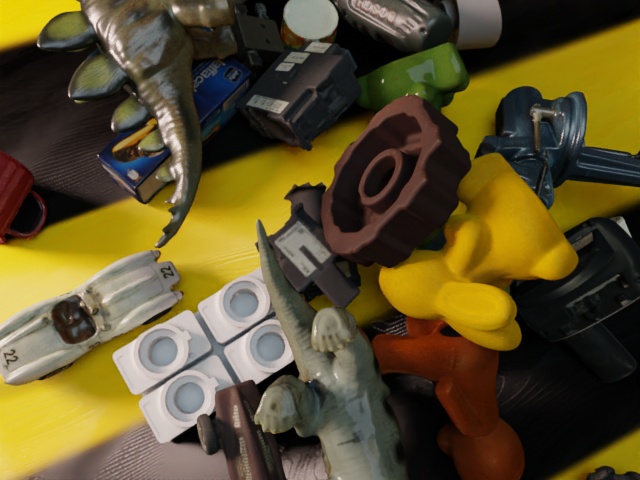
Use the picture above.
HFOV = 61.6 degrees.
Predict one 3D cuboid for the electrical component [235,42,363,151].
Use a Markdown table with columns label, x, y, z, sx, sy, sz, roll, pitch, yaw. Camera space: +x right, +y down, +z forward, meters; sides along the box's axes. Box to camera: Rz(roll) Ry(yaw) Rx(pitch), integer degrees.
| label | x | y | z | sx | sy | sz | roll | pitch | yaw |
| --- | --- | --- | --- | --- | --- | --- | --- | --- | --- |
| electrical component | -0.019 | -0.179 | 0.648 | 0.134 | 0.058 | 0.115 | -49 | 46 | -12 |

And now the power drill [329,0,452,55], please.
| label | x | y | z | sx | sy | sz | roll | pitch | yaw |
| --- | --- | --- | --- | --- | --- | --- | --- | --- | --- |
| power drill | 0.105 | -0.354 | 0.677 | 0.207 | 0.086 | 0.232 | -46 | 63 | 10 |

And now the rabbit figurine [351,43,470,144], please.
| label | x | y | z | sx | sy | sz | roll | pitch | yaw |
| --- | --- | --- | --- | --- | --- | --- | --- | --- | --- |
| rabbit figurine | 0.116 | -0.131 | 0.657 | 0.159 | 0.121 | 0.170 | -18 | 92 | -9 |

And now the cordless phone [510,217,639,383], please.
| label | x | y | z | sx | sy | sz | roll | pitch | yaw |
| --- | --- | --- | --- | --- | --- | --- | --- | --- | --- |
| cordless phone | 0.320 | 0.079 | 0.610 | 0.184 | 0.146 | 0.089 | 45 | 31 | -5 |

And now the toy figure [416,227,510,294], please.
| label | x | y | z | sx | sy | sz | roll | pitch | yaw |
| --- | --- | --- | --- | --- | --- | --- | --- | --- | --- |
| toy figure | 0.140 | 0.019 | 0.627 | 0.082 | 0.089 | 0.180 | -36 | 84 | -10 |

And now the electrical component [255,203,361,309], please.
| label | x | y | z | sx | sy | sz | roll | pitch | yaw |
| --- | --- | --- | --- | --- | --- | --- | --- | --- | --- |
| electrical component | -0.007 | 0.024 | 0.593 | 0.119 | 0.047 | 0.075 | 43 | 81 | 5 |

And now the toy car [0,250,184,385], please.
| label | x | y | z | sx | sy | sz | roll | pitch | yaw |
| --- | --- | --- | --- | --- | --- | --- | --- | --- | --- |
| toy car | -0.245 | 0.080 | 0.574 | 0.202 | 0.056 | 0.073 | -29 | 80 | -14 |

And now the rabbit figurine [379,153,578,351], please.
| label | x | y | z | sx | sy | sz | roll | pitch | yaw |
| --- | --- | --- | --- | --- | --- | --- | --- | --- | --- |
| rabbit figurine | 0.146 | 0.029 | 0.526 | 0.173 | 0.121 | 0.162 | -27 | 56 | 9 |

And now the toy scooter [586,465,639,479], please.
| label | x | y | z | sx | sy | sz | roll | pitch | yaw |
| --- | --- | --- | --- | --- | --- | --- | --- | --- | --- |
| toy scooter | 0.360 | 0.295 | 0.587 | 0.184 | 0.075 | 0.135 | 15 | 73 | -7 |

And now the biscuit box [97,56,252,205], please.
| label | x | y | z | sx | sy | sz | roll | pitch | yaw |
| --- | --- | --- | --- | --- | --- | --- | --- | --- | --- |
| biscuit box | -0.167 | -0.139 | 0.645 | 0.063 | 0.059 | 0.202 | 38 | 72 | 4 |

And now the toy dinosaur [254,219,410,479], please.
| label | x | y | z | sx | sy | sz | roll | pitch | yaw |
| --- | --- | --- | --- | --- | --- | --- | --- | --- | --- |
| toy dinosaur | 0.027 | 0.183 | 0.521 | 0.131 | 0.192 | 0.405 | -14 | 74 | 5 |

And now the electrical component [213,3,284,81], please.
| label | x | y | z | sx | sy | sz | roll | pitch | yaw |
| --- | --- | --- | --- | --- | --- | --- | --- | --- | --- |
| electrical component | -0.093 | -0.260 | 0.701 | 0.078 | 0.045 | 0.102 | -14 | 78 | -40 |

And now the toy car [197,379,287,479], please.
| label | x | y | z | sx | sy | sz | roll | pitch | yaw |
| --- | --- | --- | --- | --- | --- | --- | --- | --- | --- |
| toy car | -0.059 | 0.240 | 0.528 | 0.089 | 0.053 | 0.202 | -13 | 96 | -20 |

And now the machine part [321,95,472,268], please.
| label | x | y | z | sx | sy | sz | roll | pitch | yaw |
| --- | --- | --- | --- | --- | --- | --- | --- | --- | --- |
| machine part | 0.072 | -0.057 | 0.545 | 0.056 | 0.179 | 0.179 | 29 | 71 | -27 |

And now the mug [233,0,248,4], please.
| label | x | y | z | sx | sy | sz | roll | pitch | yaw |
| --- | --- | --- | --- | --- | --- | --- | --- | --- | --- |
| mug | -0.131 | -0.353 | 0.702 | 0.109 | 0.081 | 0.107 | 42 | 83 | 1 |

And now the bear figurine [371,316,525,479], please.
| label | x | y | z | sx | sy | sz | roll | pitch | yaw |
| --- | --- | --- | --- | --- | --- | --- | --- | --- | --- |
| bear figurine | 0.149 | 0.181 | 0.584 | 0.120 | 0.132 | 0.195 | -29 | 112 | -46 |

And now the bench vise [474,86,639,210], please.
| label | x | y | z | sx | sy | sz | roll | pitch | yaw |
| --- | --- | --- | --- | --- | --- | --- | --- | --- | --- |
| bench vise | 0.306 | -0.097 | 0.648 | 0.241 | 0.128 | 0.224 | 10 | 42 | 4 |

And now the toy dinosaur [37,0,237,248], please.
| label | x | y | z | sx | sy | sz | roll | pitch | yaw |
| --- | --- | --- | --- | --- | --- | --- | --- | --- | --- |
| toy dinosaur | -0.191 | -0.219 | 0.587 | 0.199 | 0.105 | 0.471 | -23 | 69 | -7 |

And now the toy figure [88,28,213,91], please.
| label | x | y | z | sx | sy | sz | roll | pitch | yaw |
| --- | --- | --- | --- | --- | --- | --- | --- | --- | --- |
| toy figure | -0.207 | -0.233 | 0.668 | 0.154 | 0.064 | 0.058 | -27 | 44 | -17 |

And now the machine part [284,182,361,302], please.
| label | x | y | z | sx | sy | sz | roll | pitch | yaw |
| --- | --- | --- | --- | --- | --- | --- | --- | --- | --- |
| machine part | -0.001 | -0.002 | 0.642 | 0.084 | 0.039 | 0.139 | -17 | 79 | -3 |
